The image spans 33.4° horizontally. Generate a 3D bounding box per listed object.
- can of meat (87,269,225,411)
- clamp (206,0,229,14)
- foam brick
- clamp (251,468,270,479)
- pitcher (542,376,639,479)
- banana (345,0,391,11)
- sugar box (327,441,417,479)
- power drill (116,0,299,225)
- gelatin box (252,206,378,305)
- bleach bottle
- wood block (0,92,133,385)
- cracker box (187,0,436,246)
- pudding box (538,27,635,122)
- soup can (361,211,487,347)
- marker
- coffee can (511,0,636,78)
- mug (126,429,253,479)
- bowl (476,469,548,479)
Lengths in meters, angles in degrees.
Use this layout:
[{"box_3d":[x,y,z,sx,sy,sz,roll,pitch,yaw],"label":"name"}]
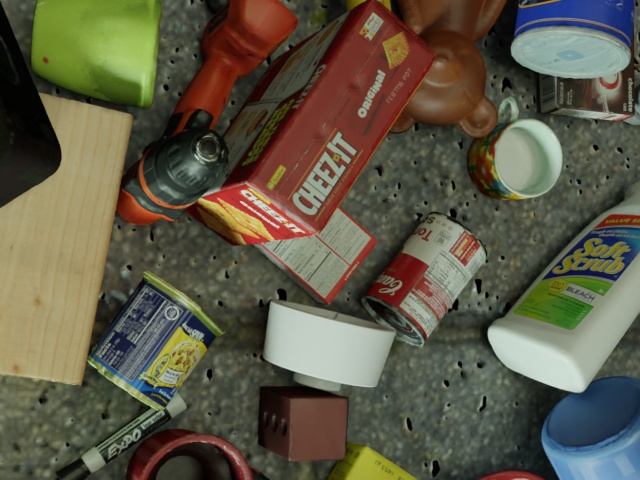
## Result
[{"box_3d":[-0.129,0.082,0.841,0.057,0.102,0.084,31,79,19],"label":"can of meat"},{"box_3d":[-0.051,-0.313,0.913,0.164,0.036,0.210,-22,100,-21],"label":"clamp"},{"box_3d":[-0.015,0.153,0.893,0.051,0.078,0.053,4,88,-22],"label":"foam brick"},{"box_3d":[-0.046,0.273,0.870,0.120,0.039,0.171,-28,63,-1],"label":"clamp"},{"box_3d":[0.298,0.248,0.950,0.144,0.149,0.242,-43,112,-25],"label":"pitcher"},{"box_3d":[0.030,-0.197,0.912,0.037,0.070,0.198,-31,112,-47],"label":"banana"},{"box_3d":[0.021,0.273,0.921,0.093,0.048,0.176,35,76,-15],"label":"sugar box"},{"box_3d":[-0.087,-0.104,0.827,0.057,0.185,0.187,35,67,-18],"label":"power drill"},{"box_3d":[-0.006,0.001,0.926,0.089,0.030,0.073,41,77,-15],"label":"gelatin box"},{"box_3d":[0.269,0.023,1.004,0.250,0.103,0.068,-49,132,-22],"label":"bleach bottle"},{"box_3d":[-0.212,-0.001,0.816,0.090,0.091,0.206,12,84,-20],"label":"wood block"},{"box_3d":[-0.018,-0.080,0.825,0.072,0.214,0.164,36,76,-16],"label":"cracker box"},{"box_3d":[0.255,-0.174,1.024,0.090,0.039,0.113,3,87,-20],"label":"pudding box"},{"box_3d":[0.093,0.034,0.943,0.068,0.069,0.102,43,74,-15],"label":"soup can"},{"box_3d":[-0.163,0.164,0.868,0.121,0.020,0.020,-34,100,-18],"label":"marker"},{"box_3d":[0.230,-0.227,0.945,0.102,0.103,0.140,14,79,-20],"label":"coffee can"},{"box_3d":[-0.105,0.207,0.855,0.093,0.082,0.117,-21,96,-20],"label":"mug"},{"box_3d":[0.157,0.284,0.967,0.161,0.055,0.162,1,89,-21],"label":"bowl"}]
